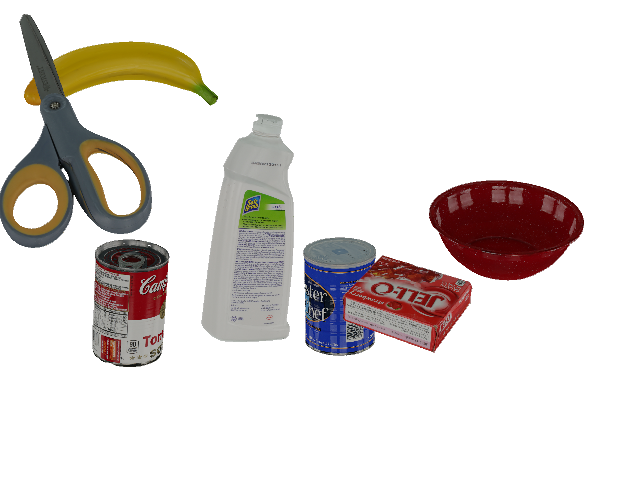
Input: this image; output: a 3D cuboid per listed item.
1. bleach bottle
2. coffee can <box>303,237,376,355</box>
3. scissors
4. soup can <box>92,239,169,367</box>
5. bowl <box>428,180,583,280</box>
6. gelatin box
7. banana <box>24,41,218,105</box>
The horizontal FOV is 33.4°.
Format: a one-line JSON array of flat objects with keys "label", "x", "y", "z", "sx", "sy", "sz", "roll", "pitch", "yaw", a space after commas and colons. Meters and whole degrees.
[{"label": "bleach bottle", "x": -0.068, "y": -0.014, "z": 1.189, "sx": 0.102, "sy": 0.251, "sz": 0.068, "roll": 0, "pitch": 18, "yaw": -31}, {"label": "coffee can", "x": 0.028, "y": 0.079, "z": 1.521, "sx": 0.103, "sy": 0.140, "sz": 0.103, "roll": -1, "pitch": 21, "yaw": 0}, {"label": "scissors", "x": -0.176, "y": -0.066, "z": 0.655, "sx": 0.096, "sy": 0.202, "sz": 0.016, "roll": -31, "pitch": -32, "yaw": -20}, {"label": "soup can", "x": -0.179, "y": 0.059, "z": 0.999, "sx": 0.068, "sy": 0.102, "sz": 0.068, "roll": 6, "pitch": 22, "yaw": -3}, {"label": "bowl", "x": 0.195, "y": -0.005, "z": 1.135, "sx": 0.162, "sy": 0.055, "sz": 0.162, "roll": -1, "pitch": 31, "yaw": 0}, {"label": "gelatin box", "x": 0.074, "y": 0.052, "z": 0.913, "sx": 0.089, "sy": 0.030, "sz": 0.073, "roll": 17, "pitch": 37, "yaw": 25}, {"label": "banana", "x": -0.196, "y": -0.164, "z": 1.041, "sx": 0.197, "sy": 0.070, "sz": 0.037, "roll": -6, "pitch": -39, "yaw": -31}]
